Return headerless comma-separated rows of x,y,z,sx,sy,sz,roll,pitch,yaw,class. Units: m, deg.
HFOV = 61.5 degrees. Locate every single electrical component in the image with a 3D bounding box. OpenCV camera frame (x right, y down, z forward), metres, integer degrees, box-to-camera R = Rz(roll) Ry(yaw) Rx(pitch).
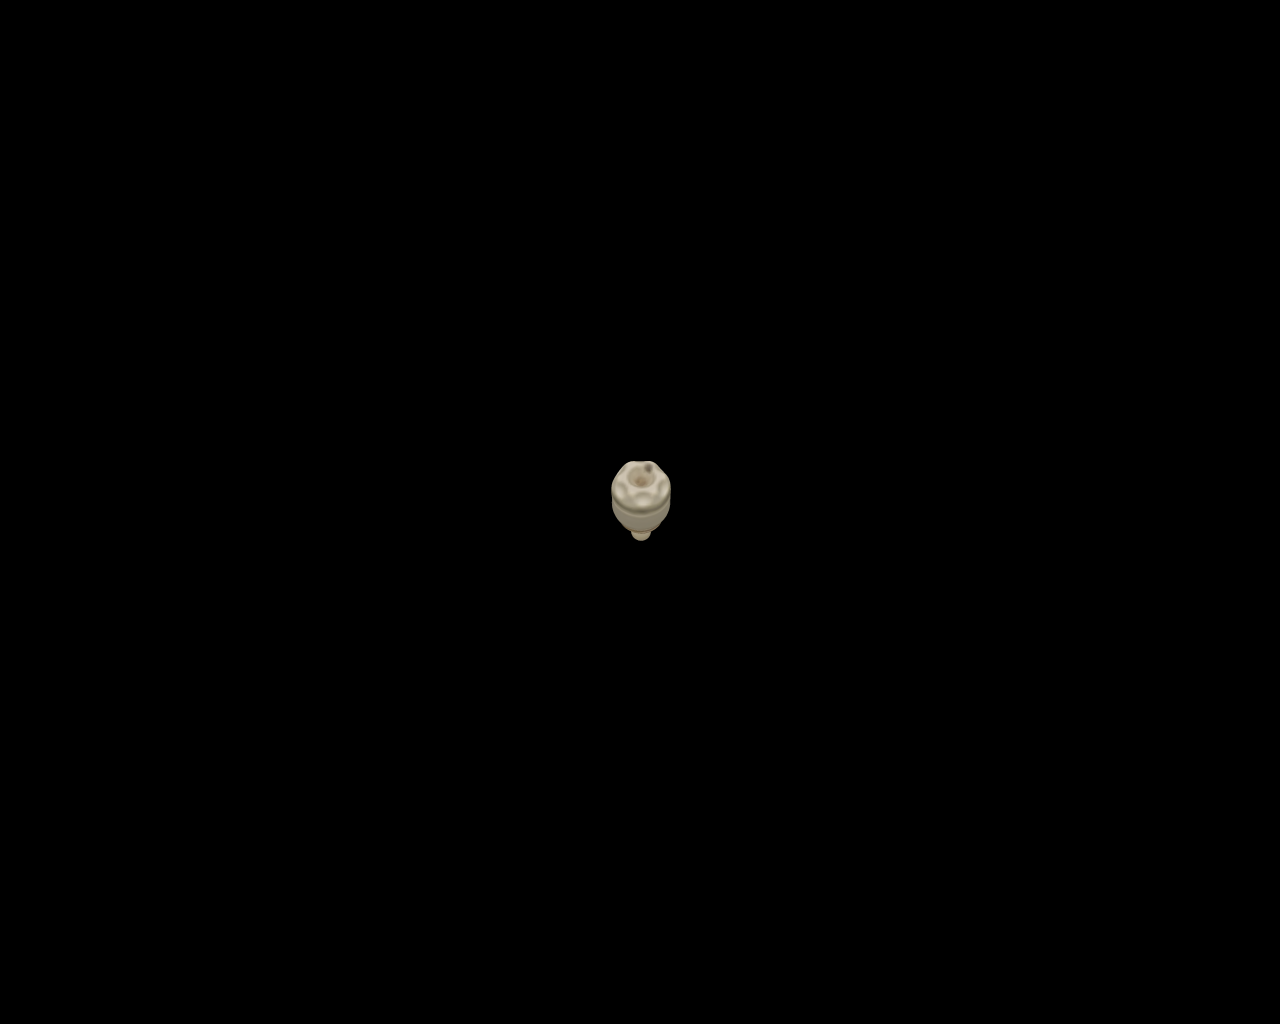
0.001,-0.003,0.650,0.035,0.035,0.061,0,-37,0,electrical component
